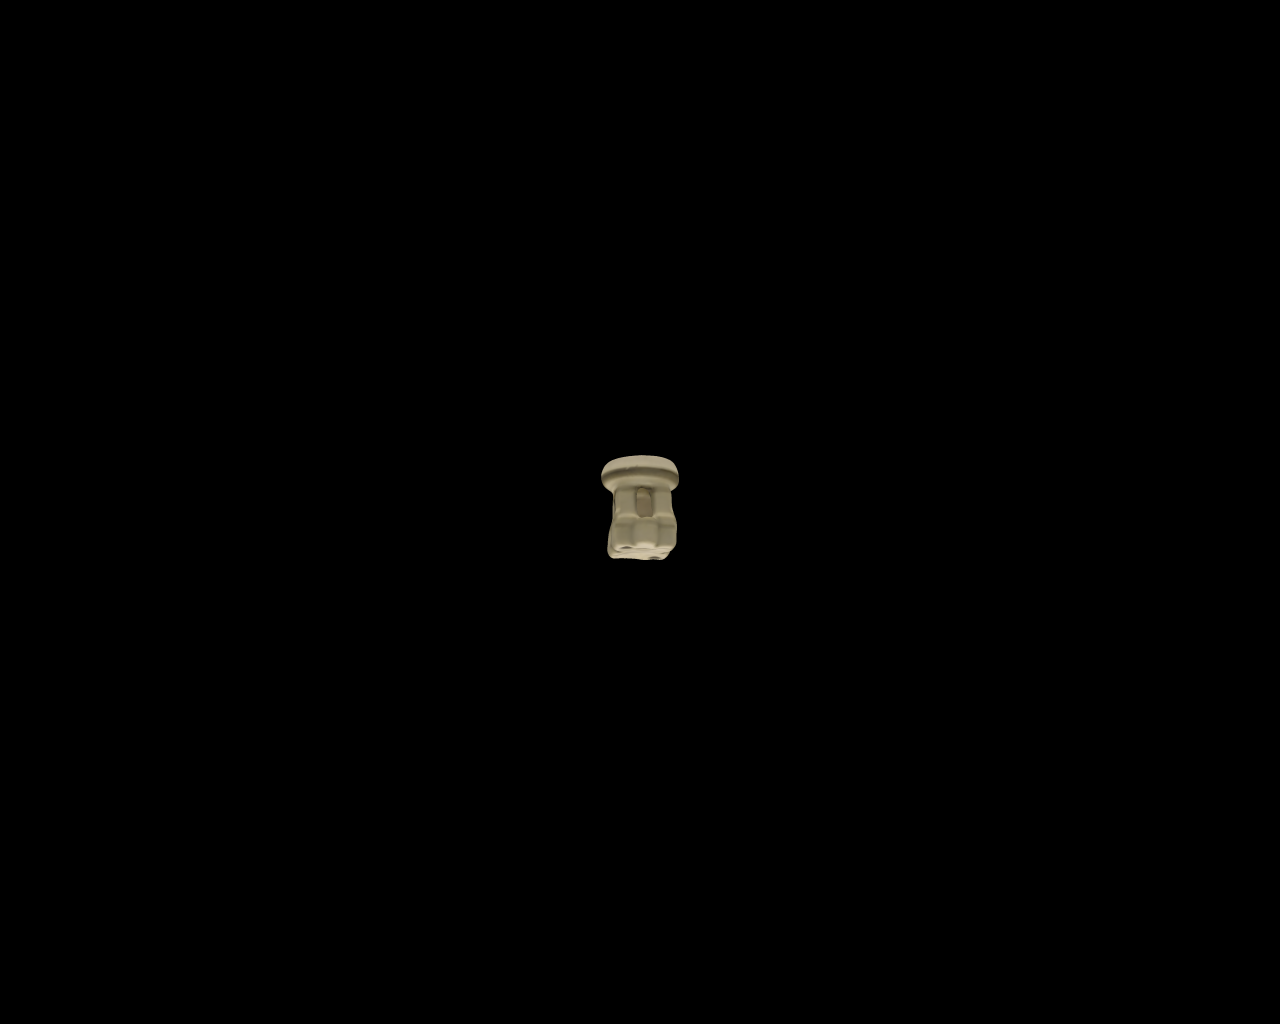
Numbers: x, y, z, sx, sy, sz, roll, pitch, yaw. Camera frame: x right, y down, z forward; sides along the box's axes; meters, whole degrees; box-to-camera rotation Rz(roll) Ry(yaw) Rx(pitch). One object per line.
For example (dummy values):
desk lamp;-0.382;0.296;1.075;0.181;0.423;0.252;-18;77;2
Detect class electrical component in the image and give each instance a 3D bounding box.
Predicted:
electrical component;0.001;-0.003;0.650;0.048;0.055;0.066;2;-14;-7
